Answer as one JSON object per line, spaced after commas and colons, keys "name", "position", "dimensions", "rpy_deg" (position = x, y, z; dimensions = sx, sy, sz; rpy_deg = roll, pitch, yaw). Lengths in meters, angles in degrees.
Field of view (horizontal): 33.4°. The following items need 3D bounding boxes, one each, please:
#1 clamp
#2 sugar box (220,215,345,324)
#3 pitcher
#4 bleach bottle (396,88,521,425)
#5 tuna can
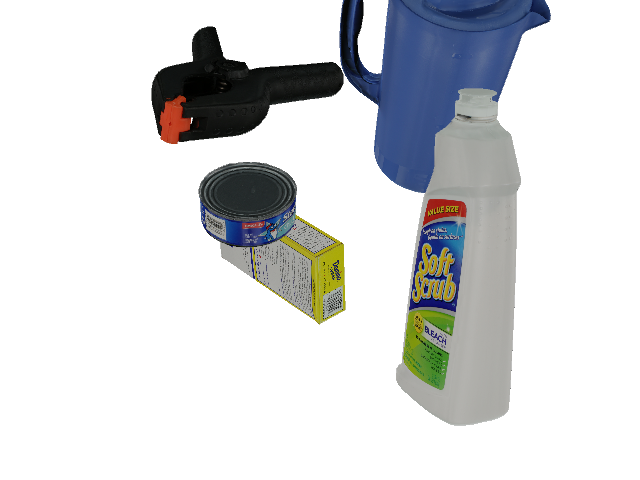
{"name": "clamp", "position": [-0.072, -0.111, 0.744], "dimensions": [0.120, 0.039, 0.171], "rpy_deg": [18, 27, 25]}
{"name": "sugar box", "position": [-0.045, 0.011, 1.184], "dimensions": [0.048, 0.093, 0.176], "rpy_deg": [-25, 41, -30]}
{"name": "pitcher", "position": [0.108, -0.163, 1.042], "dimensions": [0.144, 0.149, 0.243], "rpy_deg": [-27, -31, -24]}
{"name": "bleach bottle", "position": [0.108, 0.009, 0.816], "dimensions": [0.068, 0.251, 0.103], "rpy_deg": [-8, 21, -24]}
{"name": "tuna can", "position": [-0.064, -0.032, 0.940], "dimensions": [0.086, 0.034, 0.086], "rpy_deg": [1, 38, -1]}
